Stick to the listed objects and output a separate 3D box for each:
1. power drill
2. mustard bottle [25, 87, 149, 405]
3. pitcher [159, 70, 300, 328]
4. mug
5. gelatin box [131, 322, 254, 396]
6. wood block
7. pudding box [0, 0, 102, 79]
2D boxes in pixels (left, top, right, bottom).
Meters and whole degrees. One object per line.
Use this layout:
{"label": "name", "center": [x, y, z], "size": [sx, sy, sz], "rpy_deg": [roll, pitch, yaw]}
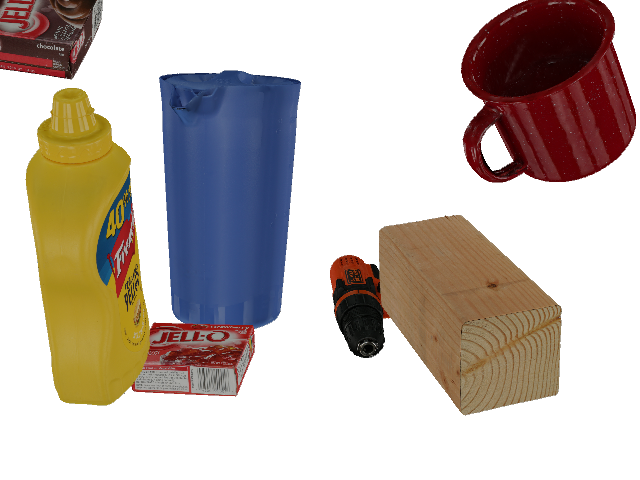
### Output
{"label": "power drill", "center": [0.107, 0.067, 1.186], "size": [0.187, 0.057, 0.184], "rpy_deg": [-3, 28, -5]}
{"label": "mustard bottle", "center": [-0.139, -0.001, 0.638], "size": [0.058, 0.192, 0.096], "rpy_deg": [4, 34, 5]}
{"label": "pitcher", "center": [-0.083, -0.043, 1.038], "size": [0.149, 0.243, 0.145], "rpy_deg": [-2, 15, -17]}
{"label": "mug", "center": [0.135, -0.082, 0.651], "size": [0.093, 0.117, 0.081], "rpy_deg": [34, -15, 48]}
{"label": "gelatin box", "center": [-0.104, 0.095, 0.868], "size": [0.089, 0.030, 0.073], "rpy_deg": [1, 22, 8]}
{"label": "wood block", "center": [0.128, 0.059, 0.968], "size": [0.090, 0.090, 0.206], "rpy_deg": [-9, 25, -13]}
{"label": "pudding box", "center": [-0.234, -0.178, 0.875], "size": [0.090, 0.039, 0.113], "rpy_deg": [9, 35, -2]}
